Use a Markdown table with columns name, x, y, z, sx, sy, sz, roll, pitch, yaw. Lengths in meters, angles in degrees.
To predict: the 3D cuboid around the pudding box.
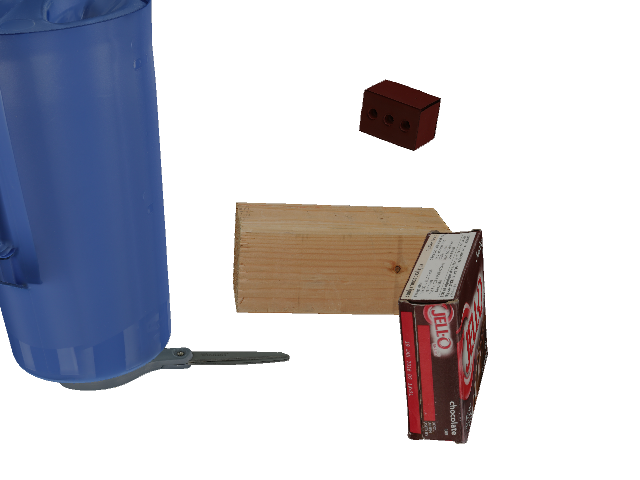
| name | x | y | z | sx | sy | sz | roll | pitch | yaw |
| --- | --- | --- | --- | --- | --- | --- | --- | --- | --- |
| pudding box | 0.075 | 0.053 | 0.637 | 0.039 | 0.090 | 0.113 | 0 | 22 | 13 |

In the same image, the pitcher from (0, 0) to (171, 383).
| name | x | y | z | sx | sy | sz | roll | pitch | yaw |
| --- | --- | --- | --- | --- | --- | --- | --- | --- | --- |
| pitcher | -0.167 | -0.031 | 0.677 | 0.149 | 0.243 | 0.145 | -10 | 24 | -15 |

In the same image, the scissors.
| name | x | y | z | sx | sy | sz | roll | pitch | yaw |
| --- | --- | --- | --- | --- | --- | --- | --- | --- | --- |
| scissors | -0.138 | 0.096 | 0.963 | 0.201 | 0.016 | 0.096 | -8 | 33 | -17 |

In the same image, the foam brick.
| name | x | y | z | sx | sy | sz | roll | pitch | yaw |
| --- | --- | --- | --- | --- | --- | --- | --- | --- | --- |
| foam brick | 0.091 | -0.146 | 1.233 | 0.078 | 0.053 | 0.051 | 23 | 34 | 27 |

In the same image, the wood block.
| name | x | y | z | sx | sy | sz | roll | pitch | yaw |
| --- | --- | --- | --- | --- | --- | --- | --- | --- | --- |
| wood block | 0.018 | 0.018 | 1.071 | 0.206 | 0.091 | 0.090 | 2 | 18 | -8 |
